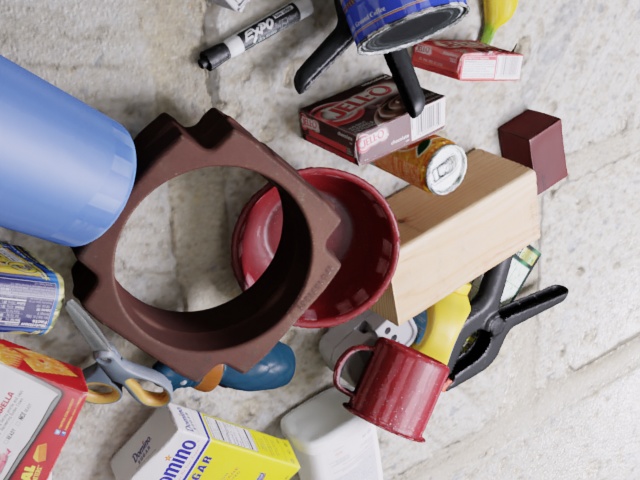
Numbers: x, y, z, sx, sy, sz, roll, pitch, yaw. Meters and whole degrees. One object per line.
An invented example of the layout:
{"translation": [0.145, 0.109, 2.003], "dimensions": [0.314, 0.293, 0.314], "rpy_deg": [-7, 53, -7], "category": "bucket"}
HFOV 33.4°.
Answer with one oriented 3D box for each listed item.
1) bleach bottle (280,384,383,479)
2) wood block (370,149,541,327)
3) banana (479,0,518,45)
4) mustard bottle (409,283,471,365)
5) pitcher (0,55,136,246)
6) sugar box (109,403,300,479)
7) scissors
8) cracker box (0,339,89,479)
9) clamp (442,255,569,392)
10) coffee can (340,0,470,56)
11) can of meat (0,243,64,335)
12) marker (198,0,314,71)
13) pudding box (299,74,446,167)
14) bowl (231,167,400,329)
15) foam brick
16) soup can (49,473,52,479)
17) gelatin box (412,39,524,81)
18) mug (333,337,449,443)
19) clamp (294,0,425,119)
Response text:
{"translation": [0.025, 0.286, 1.213], "dimensions": [0.102, 0.068, 0.251], "rpy_deg": [-28, 128, -25], "category": "bleach bottle"}
{"translation": [0.127, -0.008, 1.134], "dimensions": [0.205, 0.091, 0.090], "rpy_deg": [-29, 126, -25], "category": "wood block"}
{"translation": [0.154, -0.278, 1.061], "dimensions": [0.069, 0.037, 0.197], "rpy_deg": [-51, 133, -10], "category": "banana"}
{"translation": [0.121, 0.111, 1.185], "dimensions": [0.058, 0.096, 0.192], "rpy_deg": [20, 97, -6], "category": "mustard bottle"}
{"translation": [-0.262, -0.073, 0.773], "dimensions": [0.242, 0.149, 0.145], "rpy_deg": [26, 78, -46], "category": "pitcher"}
{"translation": [-0.112, 0.225, 1.066], "dimensions": [0.093, 0.048, 0.176], "rpy_deg": [-47, 138, 16], "category": "sugar box"}
{"translation": [-0.198, 0.104, 0.917], "dimensions": [0.201, 0.096, 0.016], "rpy_deg": [52, 33, -52], "category": "scissors"}
{"translation": [-0.311, 0.143, 0.820], "dimensions": [0.213, 0.072, 0.164], "rpy_deg": [24, 94, -21], "category": "cracker box"}
{"translation": [0.195, 0.084, 1.248], "dimensions": [0.210, 0.036, 0.164], "rpy_deg": [-45, 130, -10], "category": "clamp"}
{"translation": [0.057, -0.243, 0.913], "dimensions": [0.102, 0.103, 0.140], "rpy_deg": [-17, 86, -33], "category": "coffee can"}
{"translation": [-0.260, 0.035, 0.833], "dimensions": [0.083, 0.102, 0.057], "rpy_deg": [10, 103, -44], "category": "can of meat"}
{"translation": [-0.058, -0.183, 0.948], "dimensions": [0.121, 0.020, 0.020], "rpy_deg": [-34, 128, -22], "category": "marker"}
{"translation": [0.051, -0.116, 1.019], "dimensions": [0.113, 0.090, 0.039], "rpy_deg": [-24, 125, -29], "category": "pudding box"}
{"translation": [-0.007, 0.001, 1.028], "dimensions": [0.162, 0.055, 0.162], "rpy_deg": [-2, 109, -7], "category": "bowl"}
{"translation": [0.241, -0.100, 1.209], "dimensions": [0.053, 0.051, 0.078], "rpy_deg": [-32, 127, -23], "category": "foam brick"}
{"translation": [-0.267, 0.208, 0.932], "dimensions": [0.068, 0.069, 0.102], "rpy_deg": [-9, 115, -36], "category": "soup can"}
{"translation": [0.148, -0.183, 1.078], "dimensions": [0.089, 0.073, 0.030], "rpy_deg": [-6, 113, -36], "category": "gelatin box"}
{"translation": [0.070, 0.146, 1.089], "dimensions": [0.117, 0.093, 0.081], "rpy_deg": [24, 89, -8], "category": "mug"}
{"translation": [0.057, -0.193, 0.978], "dimensions": [0.120, 0.039, 0.171], "rpy_deg": [21, 80, -9], "category": "clamp"}
